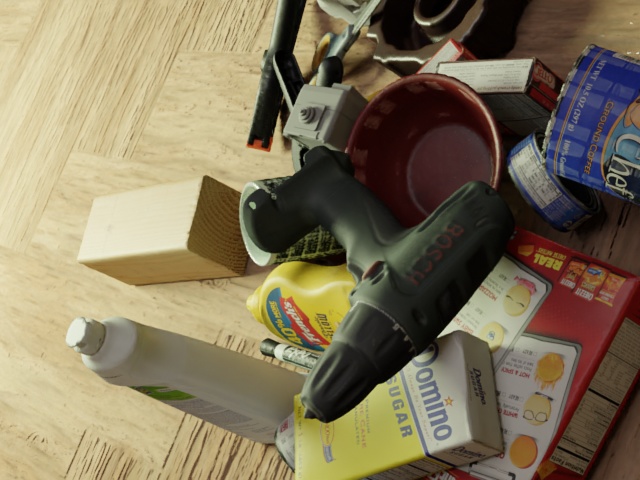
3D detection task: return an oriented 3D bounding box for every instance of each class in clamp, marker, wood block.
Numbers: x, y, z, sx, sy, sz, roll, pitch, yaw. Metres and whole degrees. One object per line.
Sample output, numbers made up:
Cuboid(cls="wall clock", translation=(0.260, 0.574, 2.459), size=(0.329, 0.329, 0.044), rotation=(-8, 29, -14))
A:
Cuboid(cls="clamp", translation=(-0.046, -0.207, 1.226), size=(0.164, 0.036, 0.210), rotation=(-74, -3, -82))
Cuboid(cls="clamp", translation=(-0.002, -0.113, 1.085), size=(0.120, 0.039, 0.171), rotation=(-165, 61, -67))
Cuboid(cls="marker", translation=(-0.019, 0.117, 1.057), size=(0.121, 0.020, 0.020), rotation=(11, 76, 49))
Cuboid(cls="wood block", translation=(-0.178, -0.008, 1.239), size=(0.207, 0.090, 0.091), rotation=(-6, 65, 44))

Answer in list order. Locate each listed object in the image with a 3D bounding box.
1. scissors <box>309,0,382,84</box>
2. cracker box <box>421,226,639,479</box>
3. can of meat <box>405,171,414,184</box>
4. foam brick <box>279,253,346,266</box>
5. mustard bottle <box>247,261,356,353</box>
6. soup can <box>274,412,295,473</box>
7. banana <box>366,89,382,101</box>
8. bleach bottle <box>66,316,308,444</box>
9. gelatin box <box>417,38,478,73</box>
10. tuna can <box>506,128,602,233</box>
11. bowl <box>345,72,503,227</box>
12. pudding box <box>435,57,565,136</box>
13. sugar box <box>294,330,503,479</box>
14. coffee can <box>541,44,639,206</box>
Cuboid(cls="scissors", translation=(0.030, -0.229, 1.158), size=(0.202, 0.016, 0.096), rotation=(-56, 24, 39))
Cuboid(cls="cracker box", translation=(0.156, 0.107, 0.843), size=(0.164, 0.072, 0.214), rotation=(28, 90, 51))
Cuboid(cls="can of meat", translation=(0.068, -0.057, 1.040), size=(0.102, 0.057, 0.084), rotation=(-44, 45, 18))
Cuboid(cls="foam brick", translation=(-0.007, 0.001, 1.086), size=(0.078, 0.052, 0.051), rotation=(-6, 64, 45))
Cuboid(cls="mustard bottle", translation=(-0.002, 0.065, 1.012), size=(0.192, 0.096, 0.058), rotation=(1, 40, 47))
Cuboid(cls="soup can", translation=(0.016, 0.164, 0.956), size=(0.102, 0.068, 0.068), rotation=(-44, 43, 19))
Cuboid(cls="banana", translation=(0.019, -0.124, 1.119), size=(0.037, 0.069, 0.198), rotation=(-35, 24, -24))
Cuboid(cls="bleach bottle", translation=(-0.116, 0.123, 0.974), size=(0.103, 0.250, 0.068), rotation=(-15, 57, 40))
Cuboid(cls="gelatin box", translation=(0.122, -0.138, 1.018), size=(0.089, 0.073, 0.030), rotation=(-44, 44, 17))
Cuboid(cls="tuna can", translation=(0.193, -0.049, 0.883), size=(0.034, 0.086, 0.086), rotation=(-39, 45, 27))
Cuboid(cls="bowl", translation=(0.100, -0.063, 0.939), size=(0.162, 0.055, 0.162), rotation=(-3, 85, 37))
Cuboid(cls="pudding box", translation=(0.168, -0.127, 0.950), size=(0.114, 0.089, 0.039), rotation=(5, 72, 47))
Cuboid(cls="sugar box", translation=(0.056, 0.143, 0.840), size=(0.177, 0.048, 0.093), rotation=(-30, 49, 36))
Cuboid(cls="coffee can", translation=(0.249, -0.074, 0.786), size=(0.140, 0.102, 0.103), rotation=(24, 85, 21))
